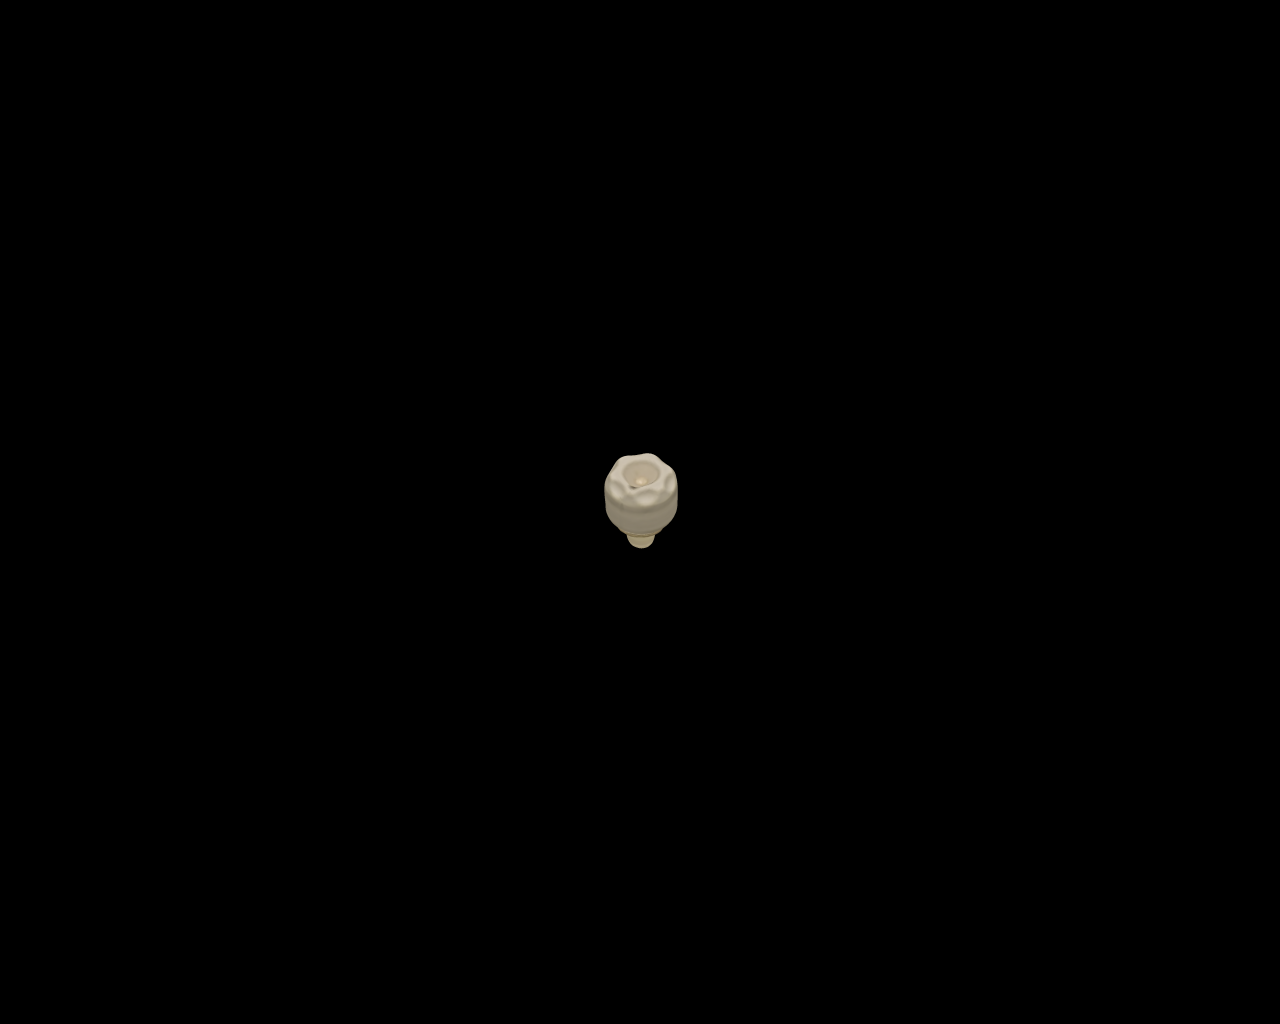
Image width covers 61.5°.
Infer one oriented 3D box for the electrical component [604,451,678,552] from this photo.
[{"bbox_3d":[0.001,-0.003,0.650,0.043,0.043,0.062,0,-45,0],"label":"electrical component"}]
